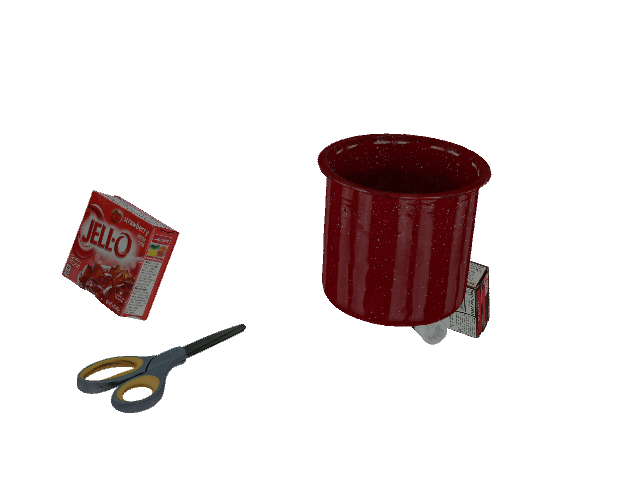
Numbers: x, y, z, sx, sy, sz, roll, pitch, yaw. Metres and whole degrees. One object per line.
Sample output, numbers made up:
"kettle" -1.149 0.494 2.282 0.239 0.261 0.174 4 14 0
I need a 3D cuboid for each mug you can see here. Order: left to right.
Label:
"mug" 0.046 -0.010 0.599 0.093 0.081 0.117 10 26 14

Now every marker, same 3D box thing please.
"marker" 0.057 0.040 0.794 0.020 0.020 0.121 0 24 -25

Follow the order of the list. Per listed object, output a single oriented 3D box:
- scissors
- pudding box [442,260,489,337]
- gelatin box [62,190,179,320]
"scissors" -0.146 0.130 1.092 0.201 0.016 0.096 -12 31 -28
"pudding box" 0.129 0.052 1.176 0.114 0.039 0.090 18 -38 23
"gelatin box" -0.155 0.010 0.819 0.089 0.073 0.030 28 9 41
